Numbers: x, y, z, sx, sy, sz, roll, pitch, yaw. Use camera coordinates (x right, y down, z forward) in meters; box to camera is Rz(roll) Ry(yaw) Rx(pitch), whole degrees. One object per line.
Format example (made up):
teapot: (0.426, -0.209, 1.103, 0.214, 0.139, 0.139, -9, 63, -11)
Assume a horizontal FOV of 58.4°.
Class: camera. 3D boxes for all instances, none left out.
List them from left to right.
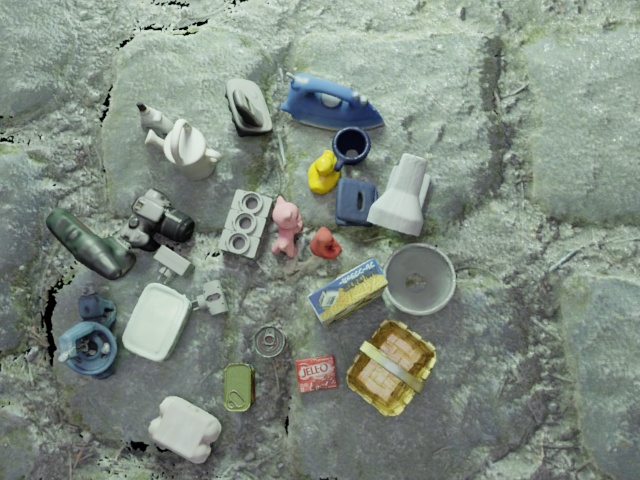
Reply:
camera: (-0.378, -0.036, 1.353, 0.136, 0.101, 0.143, 26, 80, 7)

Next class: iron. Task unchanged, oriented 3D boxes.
iron: (0.035, -0.341, 1.380, 0.258, 0.141, 0.119, 15, 79, 5)

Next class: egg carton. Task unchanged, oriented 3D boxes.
egg carton: (-0.299, 0.420, 1.271, 0.150, 0.069, 0.107, 25, 80, 7)

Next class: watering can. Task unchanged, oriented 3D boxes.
watering can: (-0.320, -0.214, 1.340, 0.173, 0.194, 0.101, -8, 78, 1)

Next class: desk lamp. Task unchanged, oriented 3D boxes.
desk lamp: (0.185, -0.096, 1.287, 0.118, 0.213, 0.203, 17, 79, 6)

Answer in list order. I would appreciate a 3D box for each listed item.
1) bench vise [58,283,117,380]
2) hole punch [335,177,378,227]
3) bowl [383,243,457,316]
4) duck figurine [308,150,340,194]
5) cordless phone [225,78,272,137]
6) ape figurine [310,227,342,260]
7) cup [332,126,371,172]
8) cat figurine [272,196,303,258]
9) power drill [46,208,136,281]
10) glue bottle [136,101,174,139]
bench vise: (-0.523, 0.203, 1.248, 0.121, 0.220, 0.207, -25, 78, -3)
hole punch: (0.086, -0.089, 1.352, 0.101, 0.091, 0.109, 3, 78, 3)
bowl: (0.224, 0.093, 1.317, 0.167, 0.075, 0.167, 0, 78, 2)
duck figurine: (0.008, -0.166, 1.373, 0.077, 0.086, 0.105, 21, 80, 7)
cordless phone: (-0.180, -0.336, 1.364, 0.094, 0.185, 0.147, -21, 78, -2)
ape figurine: (0.012, 0.005, 1.334, 0.076, 0.092, 0.078, -6, 78, 1)
cup: (0.069, -0.204, 1.374, 0.091, 0.095, 0.118, 29, 81, 8)
cat figurine: (-0.080, -0.031, 1.332, 0.067, 0.118, 0.128, 7, 79, 4)
power drill: (-0.499, 0.024, 1.290, 0.229, 0.208, 0.076, 38, 82, 9)
glue bottle: (-0.401, -0.289, 1.369, 0.078, 0.173, 0.037, 7, 78, 4)
